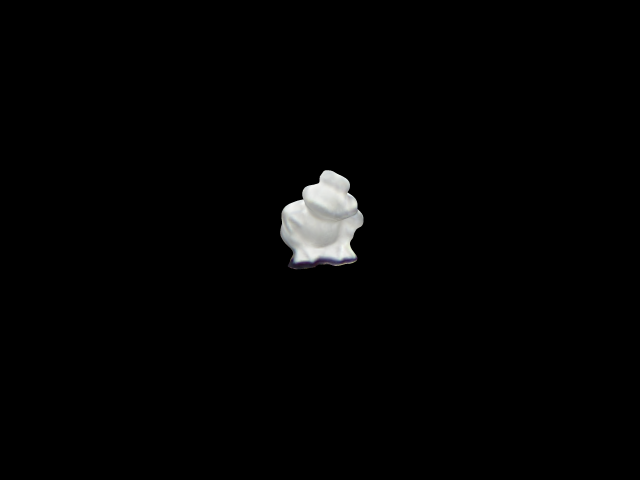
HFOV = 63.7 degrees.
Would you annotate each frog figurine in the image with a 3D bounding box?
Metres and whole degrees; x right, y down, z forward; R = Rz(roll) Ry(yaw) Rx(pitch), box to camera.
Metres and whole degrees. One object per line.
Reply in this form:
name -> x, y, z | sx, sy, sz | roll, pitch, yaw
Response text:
frog figurine -> 0.003, -0.043, 0.850 | 0.137, 0.157, 0.125 | 4, 22, 11
